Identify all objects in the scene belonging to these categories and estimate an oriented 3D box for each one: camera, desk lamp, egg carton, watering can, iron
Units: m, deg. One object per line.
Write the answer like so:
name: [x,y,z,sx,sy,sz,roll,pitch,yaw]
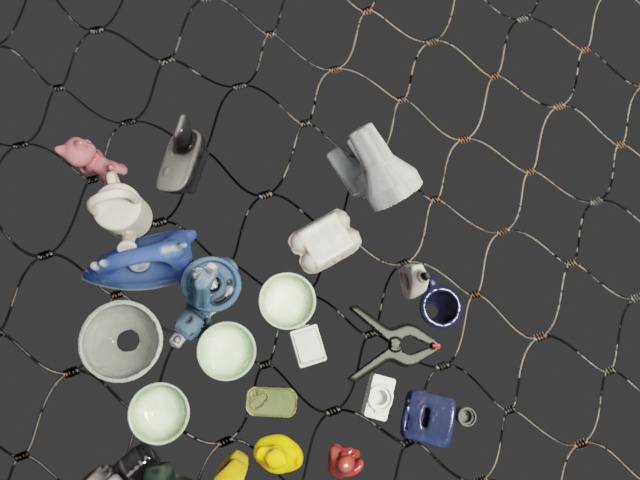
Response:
camera: [-0.374,0.483,1.126,0.137,0.100,0.143,-42,86,-11]
desk lamp: [0.111,-0.153,1.229,0.118,0.213,0.203,-34,85,-10]
egg carton: [0.012,0.005,1.265,0.150,0.069,0.107,-31,84,-10]
watering can: [-0.407,-0.058,1.171,0.101,0.194,0.173,-37,85,-10]
iron: [-0.380,0.044,1.183,0.258,0.141,0.118,-13,81,-8]

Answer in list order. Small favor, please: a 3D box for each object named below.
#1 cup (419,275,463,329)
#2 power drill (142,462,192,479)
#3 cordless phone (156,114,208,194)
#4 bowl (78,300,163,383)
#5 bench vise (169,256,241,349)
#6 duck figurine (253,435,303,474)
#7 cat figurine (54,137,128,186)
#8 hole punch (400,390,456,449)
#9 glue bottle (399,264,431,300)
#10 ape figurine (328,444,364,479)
cup: [0.249,0.137,1.252,0.092,0.095,0.118,-18,82,-8]
power drill: [-0.279,0.527,1.073,0.075,0.208,0.229,-12,81,-7]
cordless phone: [-0.300,-0.180,1.208,0.094,0.185,0.148,12,79,-3]
bowl: [-0.404,0.209,1.185,0.167,0.074,0.167,1,80,-5]
bench vise: [-0.227,0.122,1.144,0.121,0.219,0.207,13,79,-3]
duck figurine: [-0.085,0.443,1.169,0.104,0.086,0.077,16,79,-2]
cat figurine: [-0.489,-0.174,1.222,0.128,0.117,0.067,28,79,0]
hole punch: [0.226,0.378,1.209,0.101,0.091,0.109,13,79,-3]
glue bottle: [0.206,0.083,1.217,0.037,0.173,0.078,-12,81,-7]
ape figurine: [0.051,0.458,1.177,0.076,0.092,0.078,-38,85,-10]
